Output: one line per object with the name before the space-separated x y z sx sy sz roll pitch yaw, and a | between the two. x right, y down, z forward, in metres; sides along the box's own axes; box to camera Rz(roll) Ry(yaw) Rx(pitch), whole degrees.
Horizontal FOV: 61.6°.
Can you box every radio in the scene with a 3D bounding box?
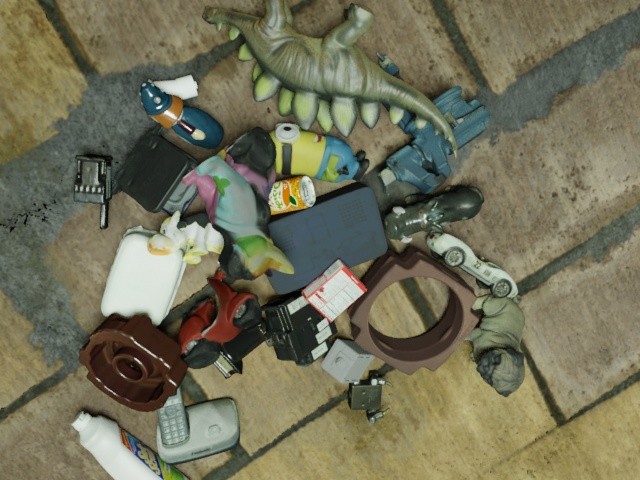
radio | -0.002 -0.003 0.952 0.230 0.073 0.131 -21 104 -4

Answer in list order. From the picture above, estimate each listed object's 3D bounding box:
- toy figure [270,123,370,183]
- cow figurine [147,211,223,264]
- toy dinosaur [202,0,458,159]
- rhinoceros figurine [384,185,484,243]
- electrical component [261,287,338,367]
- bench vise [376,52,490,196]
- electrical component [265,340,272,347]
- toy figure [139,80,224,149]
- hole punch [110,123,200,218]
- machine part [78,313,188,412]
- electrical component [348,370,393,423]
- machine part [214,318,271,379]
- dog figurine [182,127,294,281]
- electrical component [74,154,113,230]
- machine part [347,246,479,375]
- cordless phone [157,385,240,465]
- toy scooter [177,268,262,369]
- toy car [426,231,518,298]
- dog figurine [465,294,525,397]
toy figure | -0.010 -0.142 0.922 0.180 0.082 0.089 17 95 -15
cow figurine | -0.202 -0.013 0.887 0.167 0.068 0.098 7 69 -39
toy dinosaur | 0.017 -0.270 0.851 0.472 0.105 0.198 22 107 9
rhinoceros figurine | 0.201 -0.045 0.961 0.190 0.112 0.073 -16 105 -15
electrical component | -0.033 0.153 0.954 0.115 0.058 0.134 -25 103 -41
bench vise | 0.160 -0.206 0.926 0.224 0.129 0.240 -36 84 8
electrical component | -0.083 0.167 0.994 0.063 0.021 0.094 -32 105 -3
toy figure | -0.224 -0.195 0.856 0.154 0.064 0.057 27 89 -43
hole punch | -0.258 -0.105 0.890 0.116 0.092 0.142 37 96 20
machine part | -0.307 0.203 0.888 0.180 0.056 0.179 8 121 13
electrical component | 0.096 0.299 1.037 0.078 0.045 0.102 7 99 -13
machine part | -0.145 0.191 0.970 0.139 0.039 0.084 -41 94 17
dog figurine | -0.104 -0.044 0.844 0.191 0.108 0.219 -43 108 -33
electrical component | -0.367 -0.079 0.874 0.048 0.075 0.119 5 102 -11
machine part | 0.166 0.127 0.981 0.201 0.087 0.201 32 104 -14
cordless phone | -0.228 0.296 0.970 0.147 0.088 0.184 -13 84 -7
toy scooter | -0.185 0.127 0.931 0.184 0.135 0.075 -39 144 17
toy car | 0.287 0.047 1.010 0.201 0.073 0.056 32 94 -14
dog figurine | 0.344 0.183 0.986 0.121 0.191 0.172 32 92 -14
